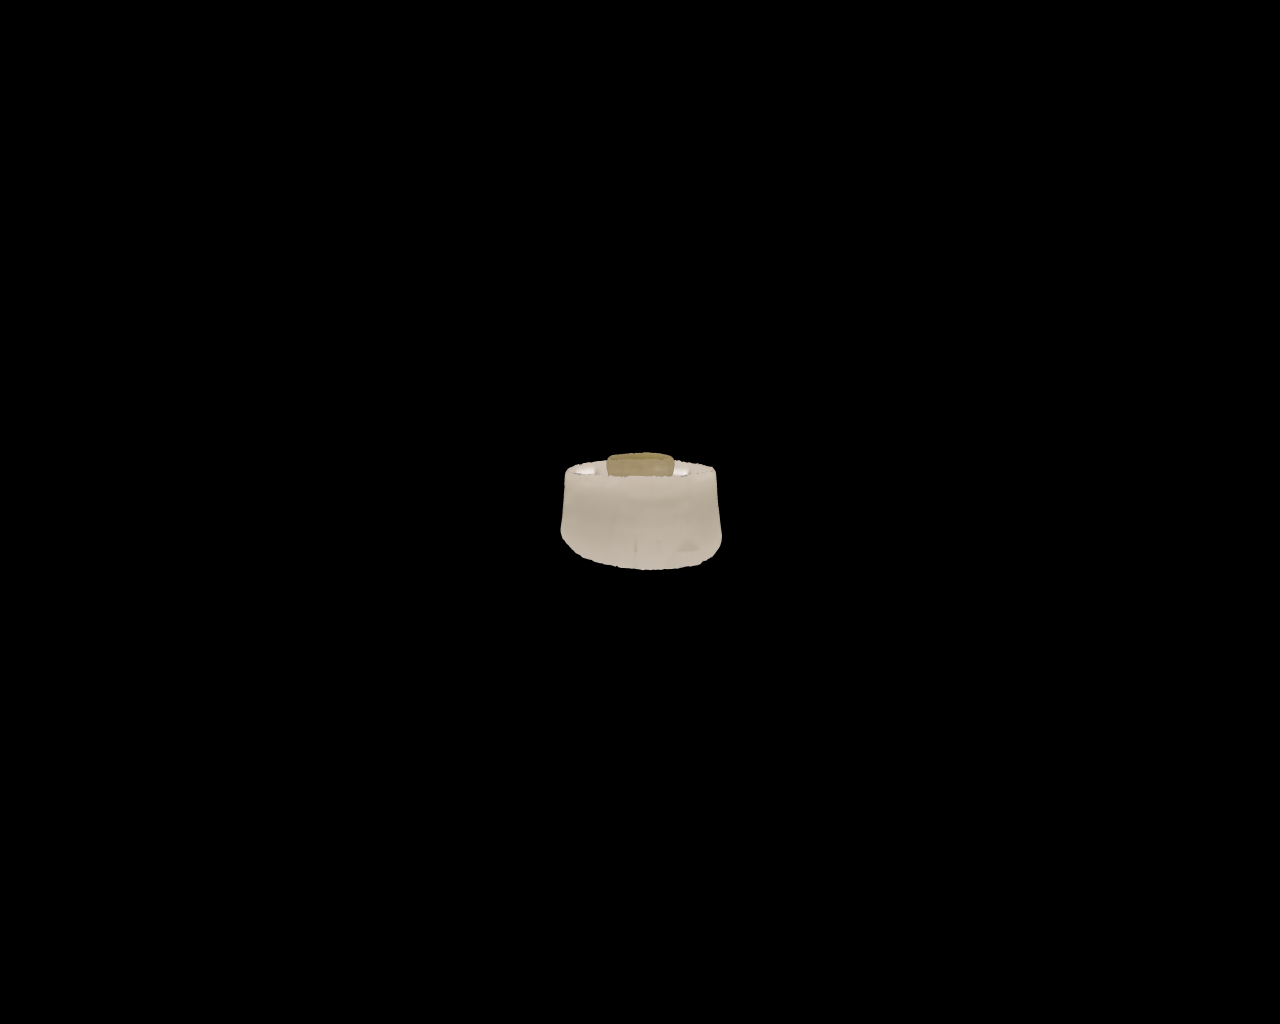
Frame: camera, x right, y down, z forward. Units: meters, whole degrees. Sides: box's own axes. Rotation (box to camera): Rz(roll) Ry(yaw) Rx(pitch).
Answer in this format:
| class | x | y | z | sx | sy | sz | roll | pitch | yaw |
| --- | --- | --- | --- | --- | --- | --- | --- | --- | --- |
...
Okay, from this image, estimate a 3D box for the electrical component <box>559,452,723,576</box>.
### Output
| class | x | y | z | sx | sy | sz | roll | pitch | yaw |
| --- | --- | --- | --- | --- | --- | --- | --- | --- | --- |
| electrical component | 0.001 | -0.003 | 0.650 | 0.099 | 0.064 | 0.099 | 0 | 9 | 0 |
